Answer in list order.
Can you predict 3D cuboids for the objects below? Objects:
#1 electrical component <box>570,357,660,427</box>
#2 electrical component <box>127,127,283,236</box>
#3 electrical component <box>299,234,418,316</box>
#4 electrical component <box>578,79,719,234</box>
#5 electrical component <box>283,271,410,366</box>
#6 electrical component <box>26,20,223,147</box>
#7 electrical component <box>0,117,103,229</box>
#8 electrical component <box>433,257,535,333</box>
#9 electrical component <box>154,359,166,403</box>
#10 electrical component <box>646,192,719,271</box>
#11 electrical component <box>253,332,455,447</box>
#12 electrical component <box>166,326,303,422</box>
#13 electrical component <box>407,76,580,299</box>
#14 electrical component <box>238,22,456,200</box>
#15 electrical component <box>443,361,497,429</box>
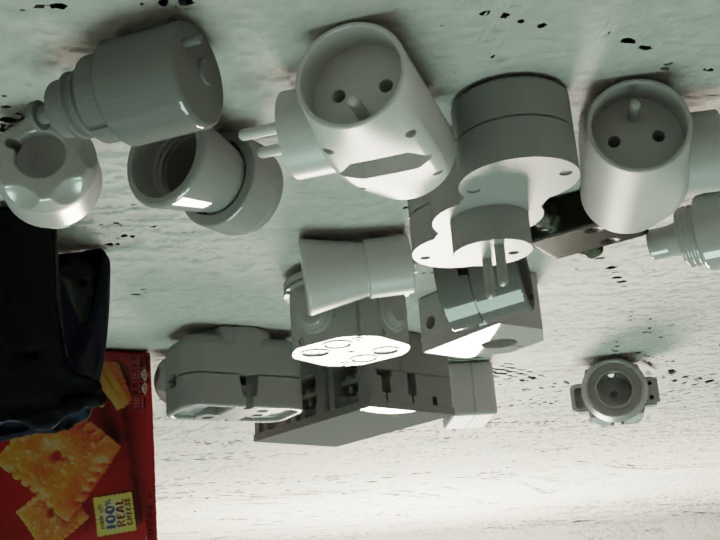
[{"bbox_3d":[0.229,0.110,0.968,0.078,0.058,0.057,-7,164,11],"label":"electrical component"},{"bbox_3d":[-0.066,-0.041,0.467,0.045,0.045,0.055,-16,159,31],"label":"electrical component"},{"bbox_3d":[0.000,0.000,0.614,0.065,0.044,0.044,-8,162,-4],"label":"electrical component"},{"bbox_3d":[0.140,-0.052,0.483,0.079,0.044,0.077,-7,161,7],"label":"electrical component"},{"bbox_3d":[-0.007,0.027,0.676,0.080,0.051,0.080,-4,162,-1],"label":"electrical component"},{"bbox_3d":[-0.087,-0.065,0.398,0.078,0.040,0.040,-11,161,19],"label":"electrical component"},{"bbox_3d":[-0.133,-0.038,0.466,0.043,0.043,0.062,-2,163,-7],"label":"electrical component"},{"bbox_3d":[0.072,0.005,0.623,0.047,0.055,0.055,-14,160,16],"label":"electrical component"},{"bbox_3d":[-0.138,0.091,0.850,0.043,0.043,0.062,-4,163,-1],"label":"electrical component"},{"bbox_3d":[0.190,-0.020,0.589,0.062,0.043,0.043,-14,159,31],"label":"electrical component"},{"bbox_3d":[-0.009,0.098,0.870,0.089,0.061,0.150,11,156,-39],"label":"electrical component"},{"bbox_3d":[-0.093,0.077,0.794,0.095,0.059,0.054,7,159,-29],"label":"electrical component"},{"bbox_3d":[0.060,-0.025,0.499,0.052,0.073,0.138,0,161,-11],"label":"electrical component"},{"bbox_3d":[-0.009,-0.058,0.432,0.079,0.043,0.077,-10,161,16],"label":"electrical component"},{"bbox_3d":[0.077,0.113,0.957,0.077,0.047,0.065,-3,162,-4],"label":"electrical component"}]
